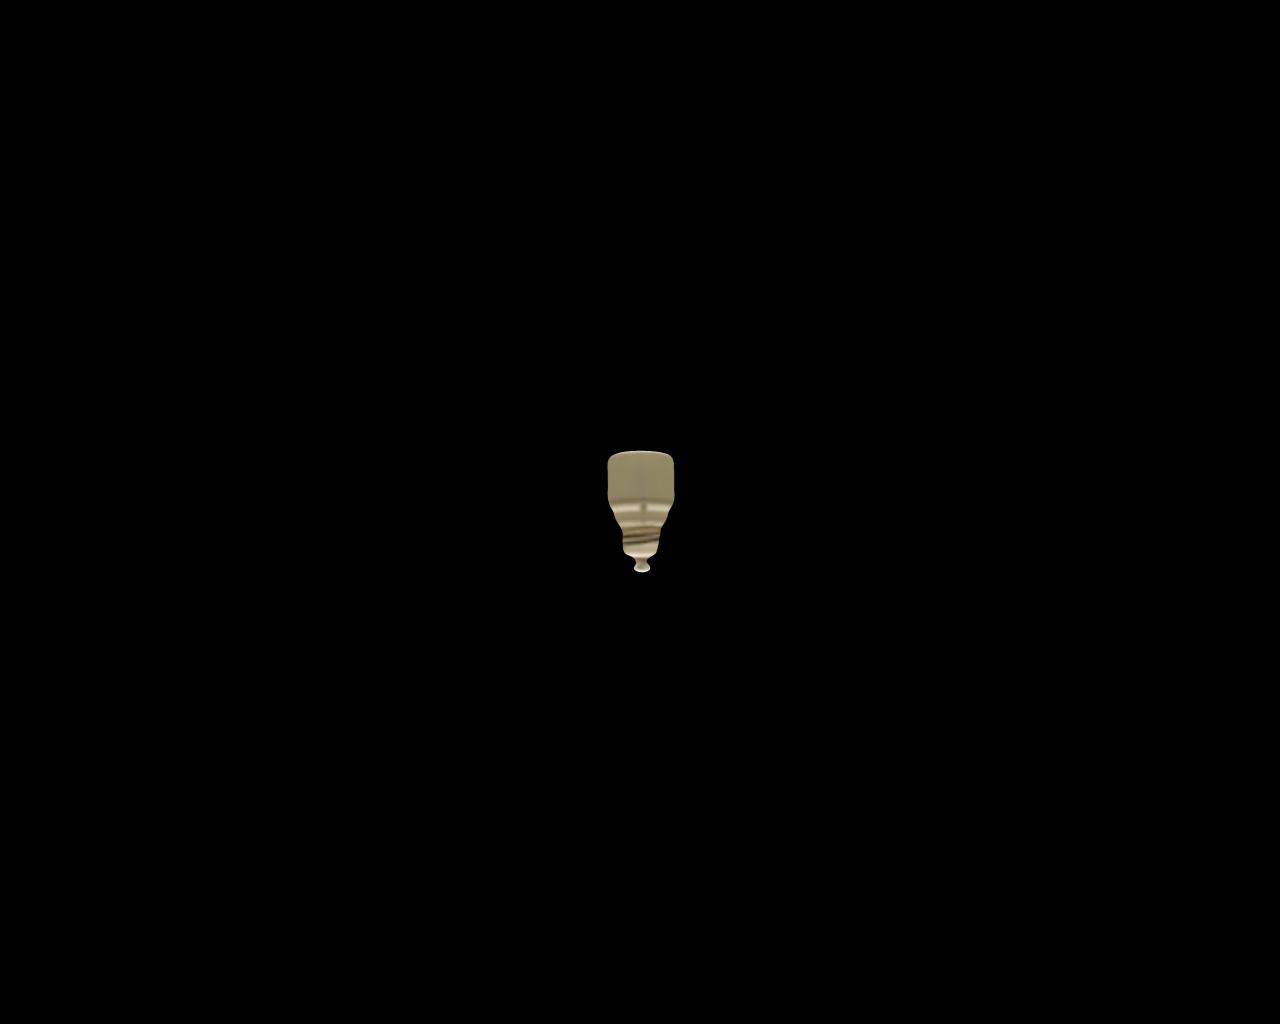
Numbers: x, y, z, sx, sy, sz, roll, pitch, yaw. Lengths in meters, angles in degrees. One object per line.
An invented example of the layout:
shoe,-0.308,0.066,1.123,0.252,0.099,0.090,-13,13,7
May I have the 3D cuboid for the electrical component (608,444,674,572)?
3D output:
electrical component,0.001,-0.003,0.650,0.040,0.078,0.040,0,-5,0
